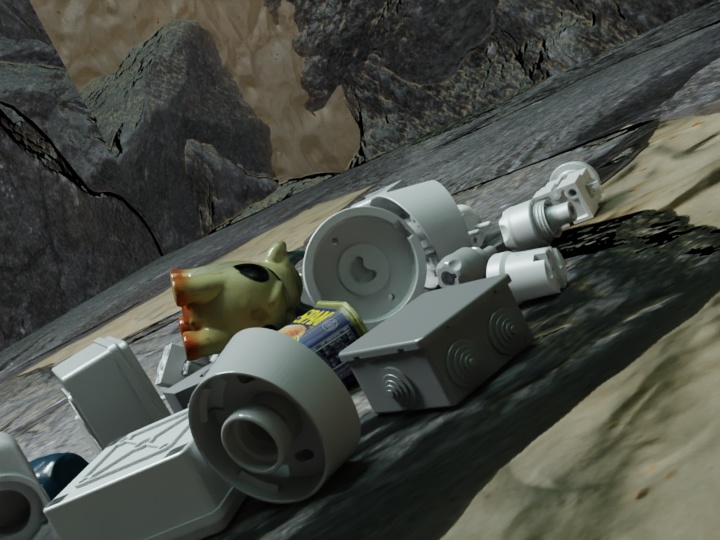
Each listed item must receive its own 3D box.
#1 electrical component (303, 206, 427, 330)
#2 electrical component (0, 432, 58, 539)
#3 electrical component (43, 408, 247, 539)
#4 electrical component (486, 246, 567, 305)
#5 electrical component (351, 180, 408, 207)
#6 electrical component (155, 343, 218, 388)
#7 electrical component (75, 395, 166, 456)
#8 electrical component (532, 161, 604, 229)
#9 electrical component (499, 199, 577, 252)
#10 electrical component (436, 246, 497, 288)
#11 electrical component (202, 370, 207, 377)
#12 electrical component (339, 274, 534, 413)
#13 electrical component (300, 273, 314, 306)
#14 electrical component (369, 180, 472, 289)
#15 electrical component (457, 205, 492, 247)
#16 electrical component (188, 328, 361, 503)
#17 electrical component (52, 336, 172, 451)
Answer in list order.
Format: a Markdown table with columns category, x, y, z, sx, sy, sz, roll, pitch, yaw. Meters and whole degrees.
| category | x | y | z | sx | sy | sz | roll | pitch | yaw |
| --- | --- | --- | --- | --- | --- | --- | --- | --- | --- |
| electrical component | 0.000 | 0.000 | 0.953 | 0.108 | 0.108 | 0.060 | -29 | 3 | -10 |
| electrical component | -0.243 | 0.164 | 0.738 | 0.054 | 0.095 | 0.059 | -30 | 9 | -18 |
| electrical component | -0.125 | 0.134 | 0.685 | 0.109 | 0.056 | 0.108 | -24 | 9 | 17 |
| electrical component | 0.121 | 0.004 | 0.777 | 0.046 | 0.040 | 0.040 | -13 | 15 | 36 |
| electrical component | 0.041 | -0.042 | 1.119 | 0.056 | 0.089 | 0.050 | -22 | 10 | 32 |
| electrical component | -0.152 | 0.093 | 0.978 | 0.066 | 0.055 | 0.048 | 154 | 132 | -70 |
| electrical component | -0.207 | 0.131 | 0.990 | 0.077 | 0.047 | 0.066 | -23 | 10 | 29 |
| electrical component | 0.191 | -0.068 | 0.974 | 0.066 | 0.048 | 0.055 | -21 | 18 | 36 |
| electrical component | 0.154 | -0.040 | 0.922 | 0.062 | 0.043 | 0.043 | -21 | 11 | 31 |
| electrical component | 0.094 | -0.004 | 0.917 | 0.061 | 0.035 | 0.035 | -30 | 8 | -38 |
| electrical component | -0.102 | 0.097 | 0.873 | 0.040 | 0.046 | 0.040 | -26 | 9 | 4 |
| electrical component | 0.050 | 0.049 | 0.684 | 0.100 | 0.048 | 0.100 | -33 | 10 | -35 |
| electrical component | -0.082 | 0.043 | 1.121 | 0.080 | 0.051 | 0.080 | -27 | 9 | 4 |
| electrical component | 0.058 | -0.032 | 0.985 | 0.064 | 0.099 | 0.099 | -23 | 7 | -13 |
| electrical component | 0.096 | -0.034 | 1.063 | 0.077 | 0.043 | 0.079 | -34 | 11 | -39 |
| electrical component | -0.049 | 0.084 | 0.624 | 0.099 | 0.099 | 0.064 | -21 | 16 | 34 |
| electrical component | -0.188 | 0.111 | 0.843 | 0.056 | 0.108 | 0.109 | -33 | 10 | -17 |
